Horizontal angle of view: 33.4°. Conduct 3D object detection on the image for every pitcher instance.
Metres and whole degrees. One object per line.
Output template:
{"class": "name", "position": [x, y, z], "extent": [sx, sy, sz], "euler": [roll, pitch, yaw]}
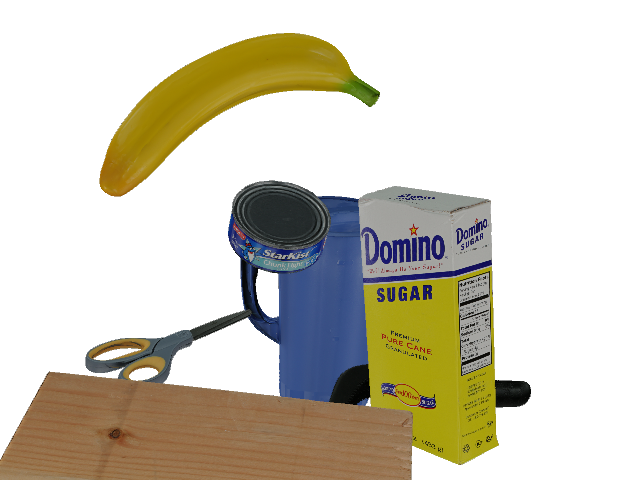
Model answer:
{"class": "pitcher", "position": [0.000, 0.077, 1.231], "extent": [0.149, 0.243, 0.144], "euler": [23, 28, 40]}

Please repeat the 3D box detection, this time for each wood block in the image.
{"class": "wood block", "position": [-0.057, 0.141, 0.577], "extent": [0.206, 0.090, 0.090], "euler": [6, 29, 4]}

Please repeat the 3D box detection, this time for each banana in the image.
{"class": "banana", "position": [-0.058, -0.091, 0.682], "extent": [0.197, 0.070, 0.037], "euler": [-23, -24, -19]}

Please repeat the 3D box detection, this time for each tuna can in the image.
{"class": "tuna can", "position": [-0.036, -0.011, 0.917], "extent": [0.086, 0.034, 0.086], "euler": [8, 41, -8]}

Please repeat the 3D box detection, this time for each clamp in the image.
{"class": "clamp", "position": [0.089, 0.143, 1.012], "extent": [0.165, 0.036, 0.209], "euler": [26, 34, 31]}

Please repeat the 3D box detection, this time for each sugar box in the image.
{"class": "sugar box", "position": [0.073, 0.055, 0.734], "extent": [0.048, 0.176, 0.094], "euler": [-18, 18, -37]}

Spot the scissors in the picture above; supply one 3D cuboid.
{"class": "scissors", "position": [-0.144, 0.115, 1.119], "extent": [0.201, 0.016, 0.096], "euler": [-10, 31, -27]}
